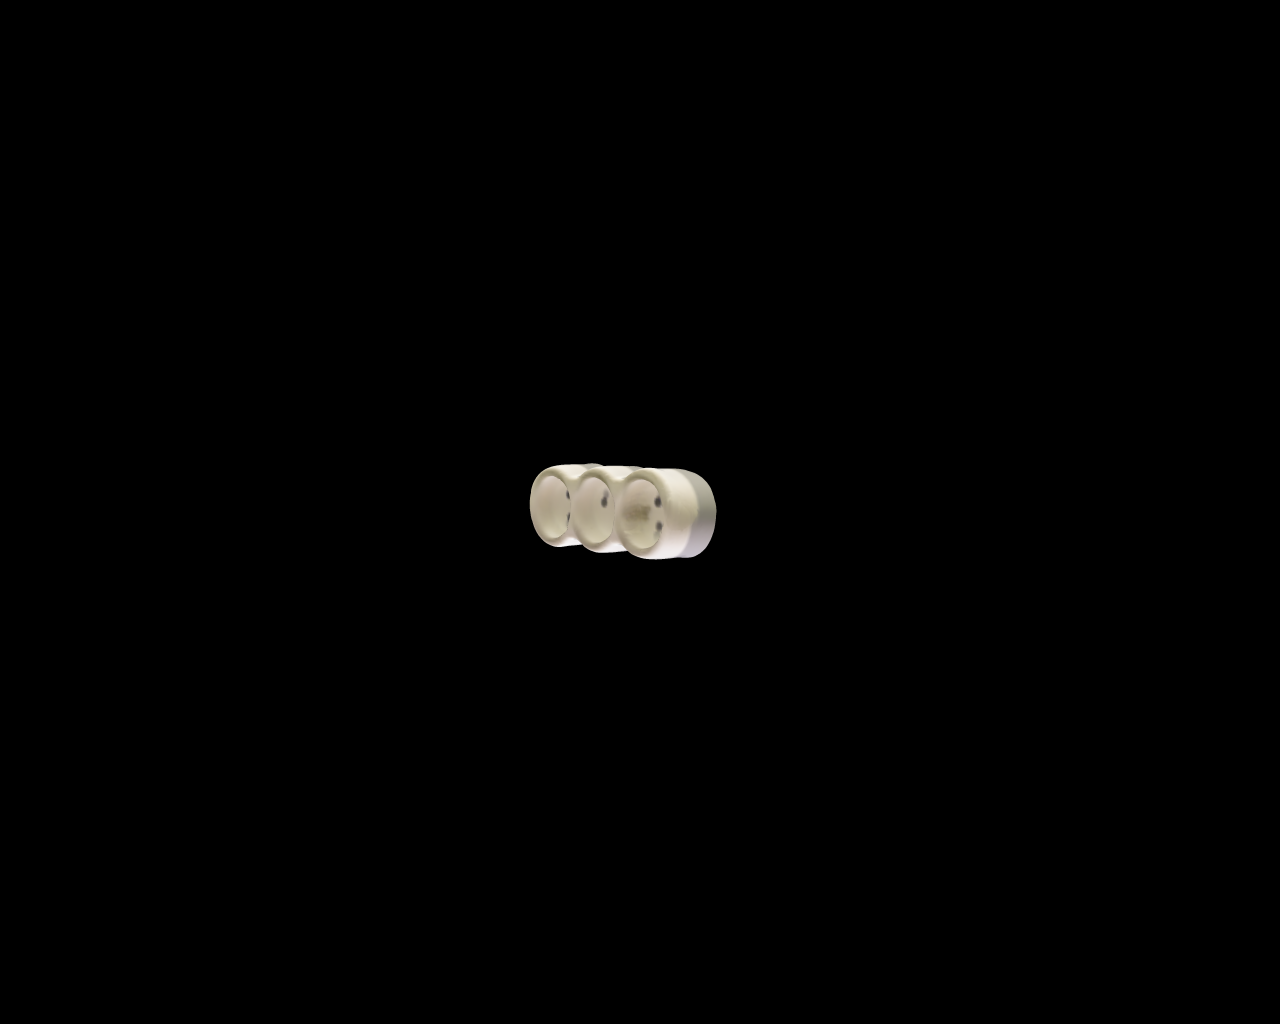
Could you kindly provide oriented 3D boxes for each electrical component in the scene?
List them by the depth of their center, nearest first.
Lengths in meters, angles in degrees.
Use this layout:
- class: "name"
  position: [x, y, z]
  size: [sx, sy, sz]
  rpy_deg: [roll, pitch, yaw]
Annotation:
- class: "electrical component"
  position: [0.001, -0.003, 0.650]
  size: [0.074, 0.052, 0.138]
  rpy_deg: [-4, 6, -39]
